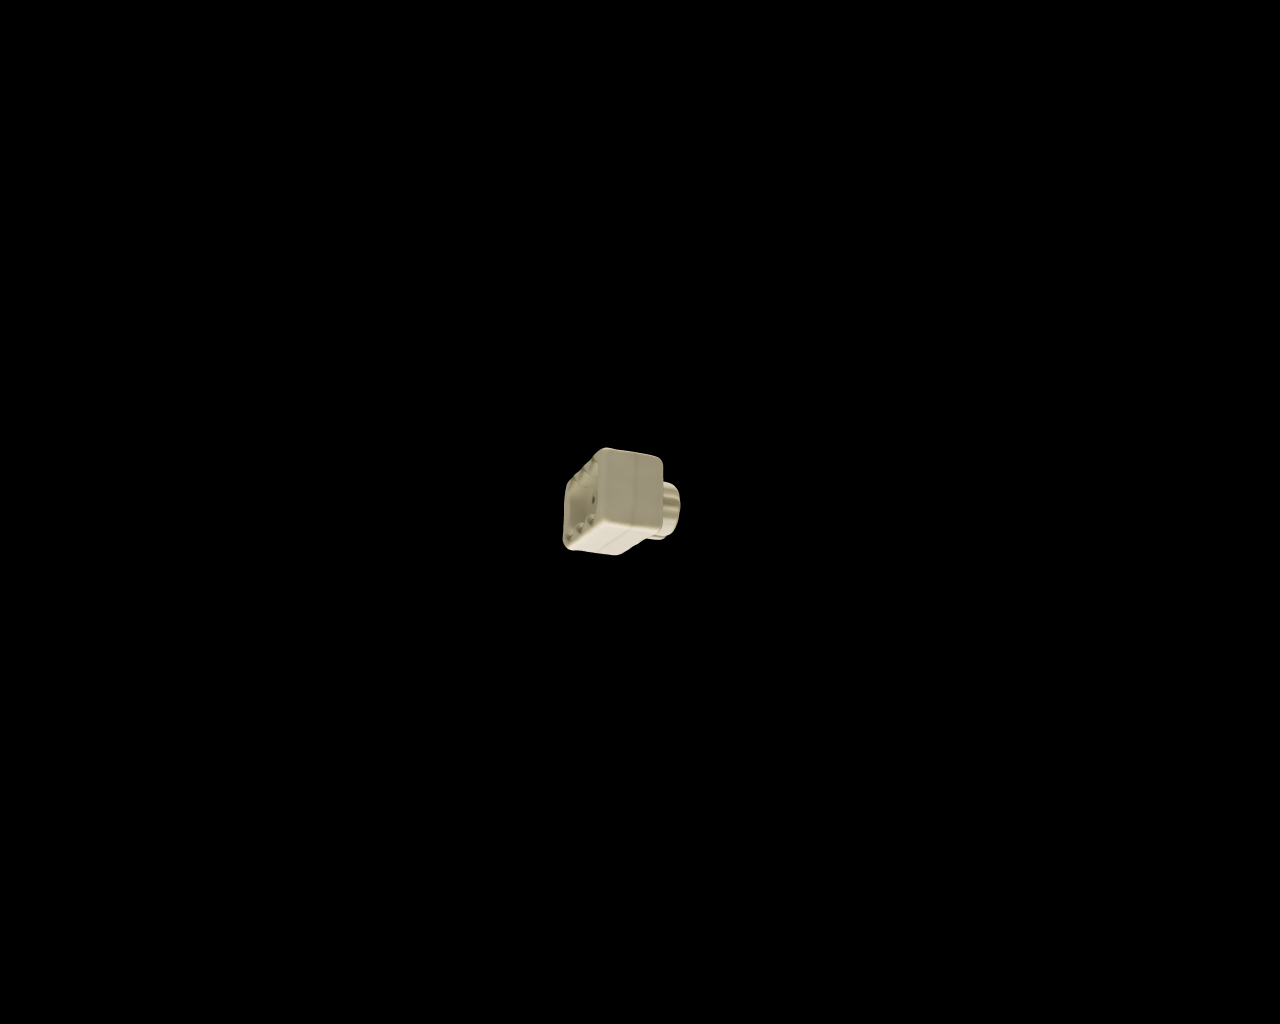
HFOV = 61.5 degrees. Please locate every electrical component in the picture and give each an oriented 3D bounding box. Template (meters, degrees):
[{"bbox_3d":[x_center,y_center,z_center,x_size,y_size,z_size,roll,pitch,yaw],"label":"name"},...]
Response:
[{"bbox_3d":[0.001,-0.003,0.650,0.077,0.047,0.065,8,-20,-22],"label":"electrical component"}]
